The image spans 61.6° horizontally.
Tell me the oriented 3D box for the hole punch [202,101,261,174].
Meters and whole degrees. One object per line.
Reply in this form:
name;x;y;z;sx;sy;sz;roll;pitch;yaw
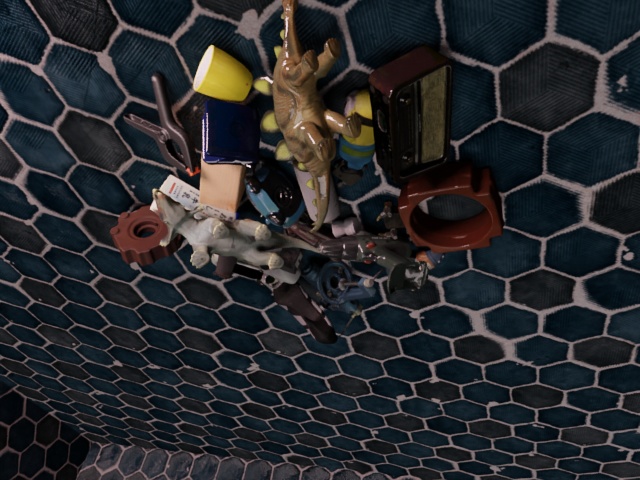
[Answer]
hole punch;-0.173;-0.205;1.039;0.116;0.142;0.092;-1;173;-9

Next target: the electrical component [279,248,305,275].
electrical component;-0.072;0.046;1.383;0.048;0.075;0.119;21;172;8

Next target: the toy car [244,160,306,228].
toy car;-0.118;-0.101;1.236;0.161;0.109;0.103;46;149;-22

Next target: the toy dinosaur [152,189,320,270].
toy dinosaur;-0.209;-0.008;1.262;0.404;0.192;0.131;13;103;-33

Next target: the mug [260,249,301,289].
mug;-0.105;0.083;1.452;0.081;0.109;0.107;5;153;45

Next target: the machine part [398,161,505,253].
machine part;0.285;-0.068;1.164;0.201;0.087;0.201;-9;138;27

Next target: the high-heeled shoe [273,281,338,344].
high-heeled shoe;-0.039;0.194;1.509;0.086;0.249;0.145;-47;129;5

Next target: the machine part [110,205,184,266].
machine part;-0.443;-0.016;1.377;0.179;0.179;0.056;8;137;7

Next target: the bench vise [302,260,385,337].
bench vise;0.070;0.137;1.437;0.241;0.129;0.223;-12;121;52

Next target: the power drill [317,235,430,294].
power drill;0.134;0.049;1.237;0.232;0.207;0.085;-3;108;-27

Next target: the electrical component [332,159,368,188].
electrical component;0.058;-0.150;1.182;0.063;0.021;0.094;32;139;-21

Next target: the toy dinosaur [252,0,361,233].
toy dinosaur;-0.023;-0.210;0.999;0.199;0.105;0.470;19;127;49

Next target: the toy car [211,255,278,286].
toy car;-0.205;0.074;1.509;0.202;0.056;0.073;18;143;-10

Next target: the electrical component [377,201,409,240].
electrical component;0.175;-0.044;1.257;0.078;0.045;0.102;4;140;15

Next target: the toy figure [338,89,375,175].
toy figure;0.083;-0.212;1.055;0.089;0.082;0.180;-4;134;-9

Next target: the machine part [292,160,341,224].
machine part;-0.005;-0.119;1.195;0.079;0.079;0.242;0;138;17

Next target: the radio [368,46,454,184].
radio;0.166;-0.219;0.978;0.131;0.073;0.229;-27;138;-12

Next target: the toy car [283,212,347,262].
toy car;-0.003;-0.004;1.356;0.202;0.053;0.089;26;143;-16

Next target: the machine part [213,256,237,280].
machine part;-0.248;0.035;1.435;0.084;0.138;0.039;10;-174;-2

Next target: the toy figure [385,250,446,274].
toy figure;0.242;0.057;1.354;0.155;0.057;0.064;-15;171;29
